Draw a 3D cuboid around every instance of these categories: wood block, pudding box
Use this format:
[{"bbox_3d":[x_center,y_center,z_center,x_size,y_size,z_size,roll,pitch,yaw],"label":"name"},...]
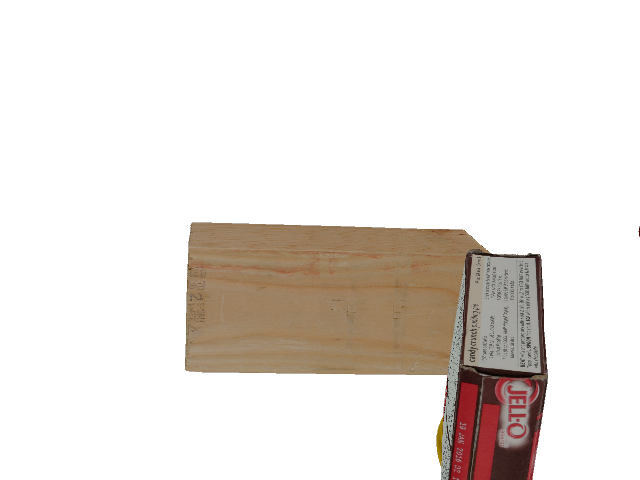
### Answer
[{"bbox_3d":[0.008,0.041,0.762,0.206,0.090,0.091,2,11,-6],"label":"wood block"},{"bbox_3d":[0.075,0.067,0.466,0.039,0.090,0.113,6,25,5],"label":"pudding box"}]

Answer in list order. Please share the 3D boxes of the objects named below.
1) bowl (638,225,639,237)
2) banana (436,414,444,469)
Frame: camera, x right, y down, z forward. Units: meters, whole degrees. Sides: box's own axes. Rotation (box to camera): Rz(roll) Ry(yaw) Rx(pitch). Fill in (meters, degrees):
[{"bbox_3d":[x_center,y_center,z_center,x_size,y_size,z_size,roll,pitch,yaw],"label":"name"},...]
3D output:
[{"bbox_3d":[0.423,0.019,1.146,0.162,0.055,0.162,-1,25,0],"label":"bowl"},{"bbox_3d":[0.146,0.212,1.007,0.069,0.037,0.198,8,23,-20],"label":"banana"}]
